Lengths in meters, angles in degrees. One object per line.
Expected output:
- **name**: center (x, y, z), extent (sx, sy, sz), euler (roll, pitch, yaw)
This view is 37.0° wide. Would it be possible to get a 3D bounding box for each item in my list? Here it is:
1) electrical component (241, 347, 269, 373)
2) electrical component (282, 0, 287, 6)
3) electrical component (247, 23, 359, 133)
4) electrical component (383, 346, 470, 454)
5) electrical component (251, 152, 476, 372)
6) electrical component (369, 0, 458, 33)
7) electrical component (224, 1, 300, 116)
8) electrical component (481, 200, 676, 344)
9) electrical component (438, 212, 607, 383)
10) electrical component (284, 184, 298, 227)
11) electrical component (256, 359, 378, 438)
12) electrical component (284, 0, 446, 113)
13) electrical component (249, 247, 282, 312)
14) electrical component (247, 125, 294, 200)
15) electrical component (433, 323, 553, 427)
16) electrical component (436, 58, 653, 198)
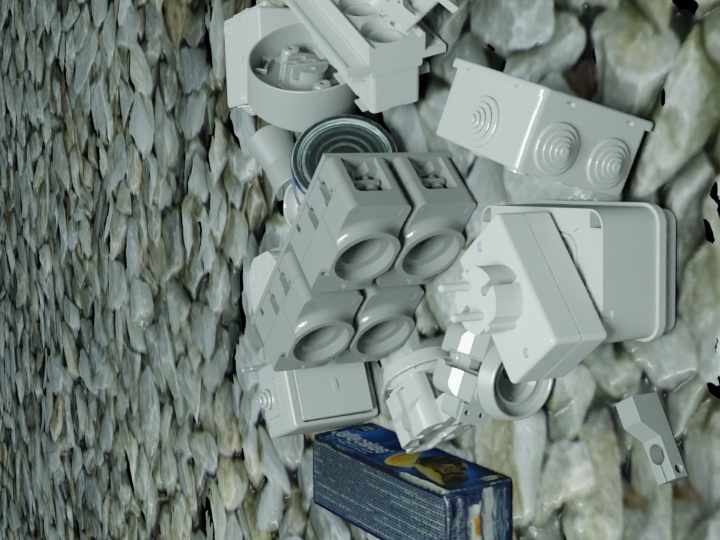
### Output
- **electrical component**: center (-0.068, 0.086, 0.971), extent (0.066, 0.077, 0.047), euler (-18, 78, 59)
- **electrical component**: center (-0.042, -0.262, 0.901), extent (0.057, 0.058, 0.078), euler (21, 111, 61)
- **electrical component**: center (-0.044, -0.158, 0.881), extent (0.099, 0.099, 0.064), euler (56, 145, 41)
- **electrical component**: center (0.050, 0.092, 0.783), extent (0.078, 0.058, 0.057), euler (-51, 53, 50)
- **electrical component**: center (0.000, 0.000, 0.811), extent (0.060, 0.105, 0.186), euler (64, 144, 33)
- **electrical component**: center (0.038, -0.205, 0.750), extent (0.064, 0.042, 0.081), euler (-38, 36, 29)
- **electrical component**: center (-0.089, -0.196, 1.000), extent (0.100, 0.048, 0.099), euler (4, 98, 61)
- **electrical component**: center (0.127, -0.001, 0.635), extent (0.113, 0.057, 0.078), euler (8, 101, 60)
- **electrical component**: center (0.078, 0.015, 0.585), extent (0.047, 0.076, 0.083), euler (-56, 46, 48)
- **electrical component**: center (-0.037, -0.056, 0.929), extent (0.040, 0.046, 0.040), euler (12, 104, 59)
- **electrical component**: center (-0.040, 0.102, 0.902), extent (0.061, 0.096, 0.061), euler (-33, 66, 57)
- **electrical component**: center (0.002, -0.177, 0.820), extent (0.063, 0.079, 0.121), euler (88, 157, -44)
- **electrical component**: center (-0.063, 0.017, 0.980), extent (0.080, 0.051, 0.080), euler (13, 105, 59)
- **electrical component**: center (-0.072, -0.097, 0.992), extent (0.065, 0.044, 0.044), euler (62, 143, 28)
- **electrical component**: center (0.089, 0.066, 0.708), extent (0.057, 0.058, 0.078), euler (18, 92, 57)
- **electrical component**: center (0.104, -0.082, 0.626), extent (0.100, 0.100, 0.048), euler (35, 111, 54)
